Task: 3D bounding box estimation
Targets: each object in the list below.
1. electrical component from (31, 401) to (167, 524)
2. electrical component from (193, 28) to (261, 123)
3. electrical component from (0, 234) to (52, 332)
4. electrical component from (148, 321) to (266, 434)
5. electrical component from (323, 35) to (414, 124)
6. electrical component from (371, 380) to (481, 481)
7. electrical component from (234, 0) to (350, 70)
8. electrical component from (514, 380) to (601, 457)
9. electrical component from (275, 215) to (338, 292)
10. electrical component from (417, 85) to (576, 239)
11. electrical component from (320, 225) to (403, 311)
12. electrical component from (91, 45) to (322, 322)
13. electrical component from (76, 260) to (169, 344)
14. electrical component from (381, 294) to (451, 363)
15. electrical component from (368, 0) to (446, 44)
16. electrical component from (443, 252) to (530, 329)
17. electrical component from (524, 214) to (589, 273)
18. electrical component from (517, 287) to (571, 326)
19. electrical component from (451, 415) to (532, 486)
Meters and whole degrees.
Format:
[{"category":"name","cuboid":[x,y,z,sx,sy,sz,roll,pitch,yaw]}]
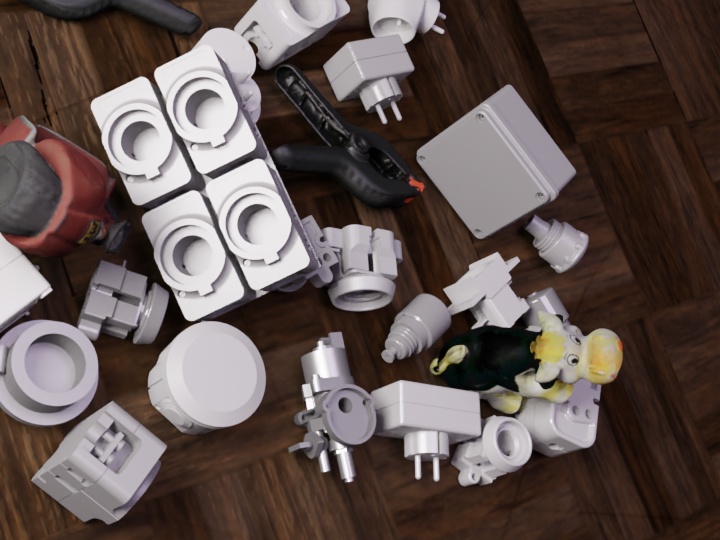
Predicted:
[{"category":"electrical component","cuboid":[-0.174,0.134,0.728,0.056,0.089,0.050,42,54,-12]},{"category":"electrical component","cuboid":[-0.107,-0.140,0.895,0.052,0.074,0.138,5,68,-32]},{"category":"electrical component","cuboid":[-0.263,0.017,0.735,0.061,0.062,0.096,50,52,-6]},{"category":"electrical component","cuboid":[-0.116,0.083,0.812,0.080,0.051,0.080,13,64,-29]},{"category":"electrical component","cuboid":[0.016,-0.172,1.007,0.066,0.047,0.076,-19,82,-37]},{"category":"electrical component","cuboid":[0.056,0.139,0.906,0.083,0.047,0.075,12,66,-30]},{"category":"electrical component","cuboid":[-0.059,-0.230,0.976,0.089,0.056,0.050,-40,95,-38]},{"category":"electrical component","cuboid":[0.180,0.120,0.988,0.054,0.059,0.095,27,58,-22]},{"category":"electrical component","cuboid":[-0.055,-0.010,0.888,0.048,0.055,0.066,-30,89,-38]},{"category":"electrical component","cuboid":[0.127,-0.099,1.012,0.108,0.109,0.056,52,50,-5]},{"category":"electrical component","cuboid":[0.000,0.000,0.920,0.078,0.058,0.057,10,63,-30]},{"category":"electrical component","cuboid":[-0.119,-0.065,0.830,0.105,0.060,0.186,-26,85,4]},{"category":"electrical component","cuboid":[-0.175,0.027,0.800,0.055,0.048,0.066,20,61,-17]},{"category":"electrical component","cuboid":[0.046,0.054,0.939,0.040,0.040,0.078,52,52,-5]},{"category":"electrical component","cuboid":[0.052,-0.259,1.069,0.079,0.044,0.077,21,61,-25]},{"category":"electrical component","cuboid":[0.120,0.026,0.999,0.081,0.042,0.063,-40,99,-37]},{"category":"electrical component","cuboid":[0.192,-0.030,1.069,0.062,0.048,0.048,36,55,-8]},{"category":"electrical component","cuboid":[0.183,0.053,1.029,0.040,0.040,0.078,-31,90,-38]},{"category":"electrical component","cuboid":[0.116,0.154,0.934,0.048,0.055,0.066,38,55,-15]}]
